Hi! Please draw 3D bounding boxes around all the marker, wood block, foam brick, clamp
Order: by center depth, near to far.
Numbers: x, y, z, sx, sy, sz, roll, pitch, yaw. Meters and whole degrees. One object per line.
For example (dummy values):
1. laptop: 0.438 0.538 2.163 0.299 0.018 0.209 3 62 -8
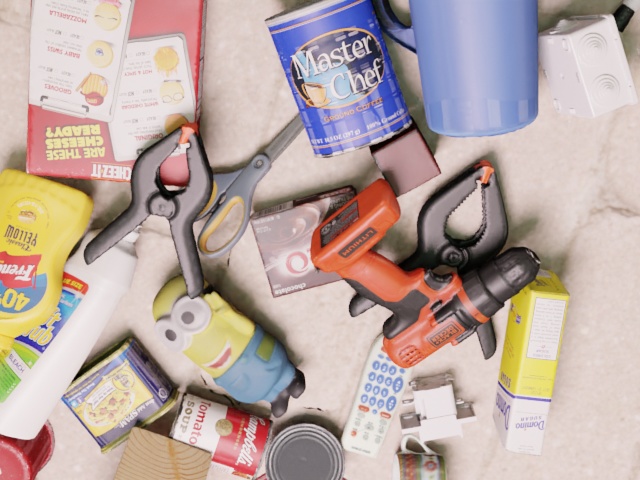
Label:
1. clamp: -0.159 -0.032 1.022 0.120 0.039 0.171 9 104 -8
2. marker: 0.321 -0.254 1.041 0.020 0.020 0.121 33 103 -8
3. foam brick: 0.083 -0.083 1.058 0.053 0.078 0.051 -29 104 9
4. clamp: 0.126 0.016 1.105 0.164 0.036 0.210 11 108 -4
5. wood block: -0.191 0.308 1.123 0.090 0.090 0.206 21 124 -5

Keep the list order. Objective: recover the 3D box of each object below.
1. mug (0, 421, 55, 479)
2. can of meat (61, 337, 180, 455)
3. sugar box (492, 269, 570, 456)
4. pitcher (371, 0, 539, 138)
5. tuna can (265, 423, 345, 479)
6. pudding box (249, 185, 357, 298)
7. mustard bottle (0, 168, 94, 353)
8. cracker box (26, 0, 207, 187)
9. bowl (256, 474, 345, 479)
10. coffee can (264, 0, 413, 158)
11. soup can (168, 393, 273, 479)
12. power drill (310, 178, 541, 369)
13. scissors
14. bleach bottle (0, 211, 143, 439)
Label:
1. mug: -0.335 0.242 1.143 0.093 0.081 0.117 -17 104 4
2. can of meat: -0.216 0.163 1.135 0.102 0.057 0.084 -35 100 8
3. sugar box: 0.215 0.123 1.105 0.048 0.093 0.176 8 104 -1
4. pitcher: 0.133 -0.224 1.002 0.144 0.149 0.243 -14 109 -19
5. tuna can: -0.017 0.243 1.148 0.086 0.034 0.086 1 71 -3
6. pudding box: -0.007 0.001 1.100 0.113 0.039 0.090 -15 106 5
7. mustard bottle: -0.300 0.031 1.057 0.096 0.058 0.191 18 83 5
8. cracker box: -0.196 -0.168 1.039 0.164 0.072 0.214 5 106 -1
9. bowl: -0.022 0.334 1.182 0.162 0.055 0.162 0 104 0
10. coffee can: 0.018 -0.162 1.022 0.103 0.103 0.140 -19 104 5
11. soup can: -0.108 0.210 1.141 0.102 0.068 0.068 19 104 -5
12. power drill: 0.097 0.027 1.043 0.185 0.057 0.187 -39 116 19
13. scissors: -0.079 -0.077 1.086 0.096 0.016 0.201 26 83 23
14. bleach bottle: -0.267 0.077 1.101 0.251 0.103 0.068 -56 141 5
